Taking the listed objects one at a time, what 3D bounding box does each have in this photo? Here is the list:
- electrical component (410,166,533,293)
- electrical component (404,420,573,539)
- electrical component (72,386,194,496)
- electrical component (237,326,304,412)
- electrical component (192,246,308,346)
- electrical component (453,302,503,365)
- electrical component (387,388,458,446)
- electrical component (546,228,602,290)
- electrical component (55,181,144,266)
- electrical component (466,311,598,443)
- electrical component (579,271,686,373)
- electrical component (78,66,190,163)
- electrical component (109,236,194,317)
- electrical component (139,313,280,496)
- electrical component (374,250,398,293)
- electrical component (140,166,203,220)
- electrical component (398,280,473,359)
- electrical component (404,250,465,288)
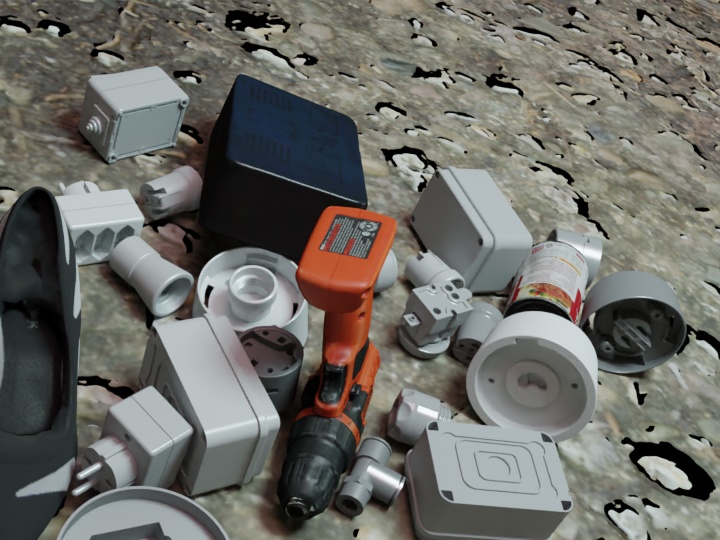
[{"bbox_3d":[0.105,-0.039,1.043,0.057,0.078,0.113,-1,46,-32],"label":"electrical component"},{"bbox_3d":[0.096,0.167,0.828,0.113,0.057,0.078,9,42,-18],"label":"electrical component"},{"bbox_3d":[-0.162,0.128,0.728,0.047,0.065,0.077,42,42,19],"label":"electrical component"},{"bbox_3d":[-0.073,0.079,0.836,0.055,0.047,0.055,5,41,-4],"label":"electrical component"},{"bbox_3d":[-0.090,0.030,0.895,0.099,0.064,0.099,5,51,-6],"label":"electrical component"},{"bbox_3d":[0.105,0.058,0.967,0.040,0.040,0.046,25,44,0],"label":"electrical component"},{"bbox_3d":[0.056,0.124,0.865,0.062,0.043,0.043,21,40,-6],"label":"electrical component"},{"bbox_3d":[0.212,-0.012,1.089,0.047,0.055,0.055,16,40,-5],"label":"electrical component"},{"bbox_3d":[-0.230,-0.048,0.903,0.066,0.047,0.076,-10,51,-35],"label":"electrical component"},{"bbox_3d":[0.149,0.086,0.908,0.108,0.108,0.060,28,33,4],"label":"electrical component"},{"bbox_3d":[0.253,0.051,1.006,0.099,0.099,0.064,23,34,-3],"label":"electrical component"},{"bbox_3d":[-0.220,-0.147,1.007,0.096,0.061,0.061,-22,58,-42],"label":"electrical component"},{"bbox_3d":[-0.174,0.002,0.882,0.065,0.044,0.044,39,41,23],"label":"electrical component"},{"bbox_3d":[-0.111,0.096,0.781,0.057,0.078,0.113,-10,51,-31],"label":"electrical component"},{"bbox_3d":[0.000,0.000,0.971,0.055,0.045,0.045,-7,49,-33],"label":"electrical component"},{"bbox_3d":[-0.168,-0.068,0.964,0.046,0.040,0.040,-25,60,-37],"label":"electrical component"},{"bbox_3d":[0.063,0.045,0.945,0.066,0.055,0.048,-13,53,-37],"label":"electrical component"},{"bbox_3d":[0.069,0.008,1.003,0.040,0.040,0.046,-13,46,-37],"label":"electrical component"}]
